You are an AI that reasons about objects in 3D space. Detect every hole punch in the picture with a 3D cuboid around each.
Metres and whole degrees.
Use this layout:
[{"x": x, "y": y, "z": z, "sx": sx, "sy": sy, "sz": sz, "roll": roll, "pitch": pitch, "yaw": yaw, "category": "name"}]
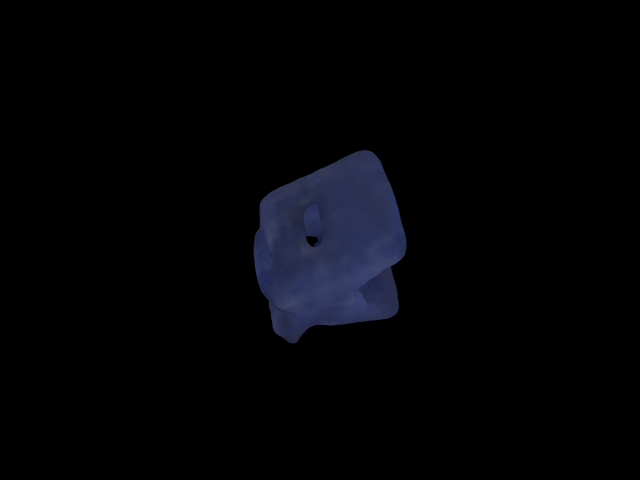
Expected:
[{"x": 0.004, "y": 0.001, "z": 0.400, "sx": 0.101, "sy": 0.091, "sz": 0.108, "roll": -7, "pitch": 50, "yaw": -6, "category": "hole punch"}]
